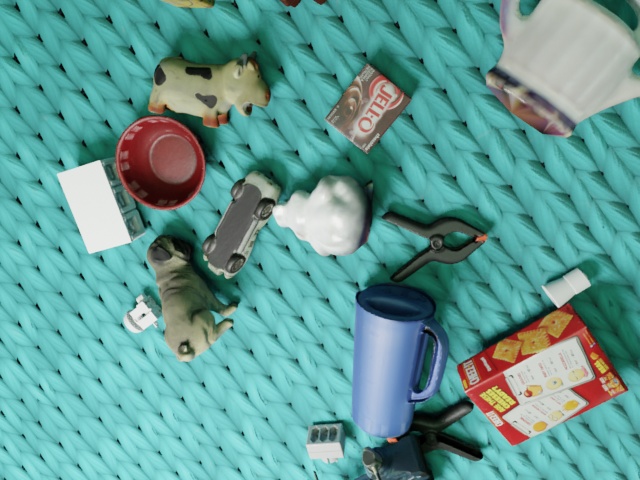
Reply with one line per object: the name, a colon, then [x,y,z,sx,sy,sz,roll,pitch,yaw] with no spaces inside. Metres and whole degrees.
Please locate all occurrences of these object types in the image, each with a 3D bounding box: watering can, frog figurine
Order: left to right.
frog figurine: [0.003,-0.042,0.836,0.159,0.125,0.134,6,126,-4]
watering can: [0.389,-0.241,0.727,0.347,0.105,0.221,35,108,-2]
